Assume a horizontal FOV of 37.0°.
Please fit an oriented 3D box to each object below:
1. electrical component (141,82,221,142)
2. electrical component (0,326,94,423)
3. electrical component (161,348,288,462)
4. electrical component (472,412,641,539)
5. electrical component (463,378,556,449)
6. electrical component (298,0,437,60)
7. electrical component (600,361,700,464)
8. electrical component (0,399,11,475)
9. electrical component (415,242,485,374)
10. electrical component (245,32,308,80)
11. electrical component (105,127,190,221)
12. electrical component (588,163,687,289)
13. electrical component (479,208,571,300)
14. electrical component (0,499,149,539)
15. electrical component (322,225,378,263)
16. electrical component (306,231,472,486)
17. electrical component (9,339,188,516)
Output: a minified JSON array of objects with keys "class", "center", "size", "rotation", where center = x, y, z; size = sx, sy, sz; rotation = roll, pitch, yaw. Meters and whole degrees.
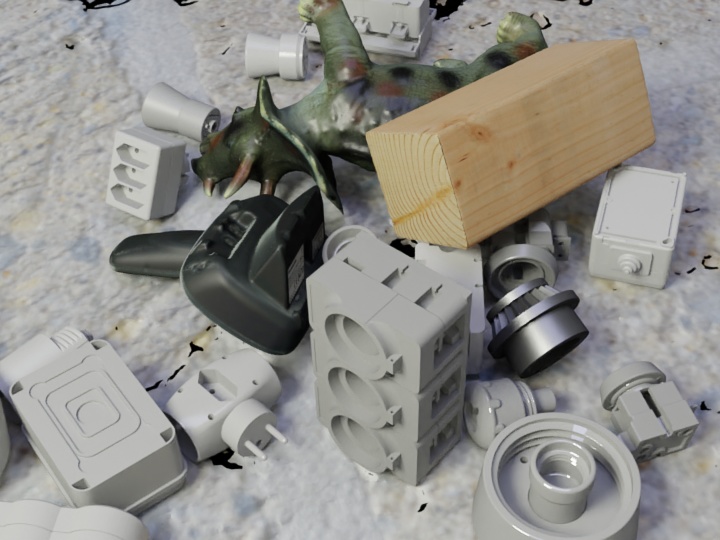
[{"class":"electrical component","center":[-0.161,-0.142,0.988],"size":[0.065,0.044,0.044],"rotation":[22,51,16]},{"class":"electrical component","center":[-0.229,0.070,0.784],"size":[0.043,0.043,0.081],"rotation":[32,55,29]},{"class":"electrical component","center":[-0.084,0.103,0.746],"size":[0.079,0.043,0.077],"rotation":[34,56,30]},{"class":"electrical component","center":[0.127,0.141,0.688],"size":[0.108,0.060,0.108],"rotation":[-1,46,1]},{"class":"electrical component","center":[0.105,0.096,0.745],"size":[0.062,0.048,0.048],"rotation":[-10,46,-17]},{"class":"electrical component","center":[0.008,-0.258,1.075],"size":[0.121,0.063,0.078],"rotation":[12,48,14]},{"class":"electrical component","center":[0.196,0.097,0.739],"size":[0.066,0.048,0.055],"rotation":[-14,55,-11]},{"class":"electrical component","center":[-0.291,0.118,0.729],"size":[0.108,0.060,0.108],"rotation":[-1,46,1]},{"class":"electrical component","center":[0.065,0.031,0.800],"size":[0.050,0.055,0.089],"rotation":[0,46,3]},{"class":"electrical component","center":[-0.081,-0.207,1.044],"size":[0.055,0.045,0.045],"rotation":[3,46,5]},{"class":"electrical component","center":[-0.172,-0.086,0.923],"size":[0.047,0.065,0.077],"rotation":[22,22,22]},{"class":"electrical component","center":[0.218,-0.028,0.851],"size":[0.062,0.061,0.096],"rotation":[11,54,15]},{"class":"electrical component","center":[0.124,-0.011,0.837],"size":[0.078,0.058,0.057],"rotation":[1,43,3]},{"class":"electrical component","center":[-0.207,0.186,0.665],"size":[0.138,0.052,0.073],"rotation":[4,47,7]},{"class":"electrical component","center":[0.000,0.000,0.826],"size":[0.044,0.065,0.044],"rotation":[-6,61,11]},{"class":"electrical component","center":[0.016,0.063,0.705],"size":[0.089,0.150,0.062],"rotation":[30,53,28]},{"class":"electrical component","center":[-0.177,0.113,0.731],"size":[0.078,0.057,0.113],"rotation":[-29,52,-23]}]
